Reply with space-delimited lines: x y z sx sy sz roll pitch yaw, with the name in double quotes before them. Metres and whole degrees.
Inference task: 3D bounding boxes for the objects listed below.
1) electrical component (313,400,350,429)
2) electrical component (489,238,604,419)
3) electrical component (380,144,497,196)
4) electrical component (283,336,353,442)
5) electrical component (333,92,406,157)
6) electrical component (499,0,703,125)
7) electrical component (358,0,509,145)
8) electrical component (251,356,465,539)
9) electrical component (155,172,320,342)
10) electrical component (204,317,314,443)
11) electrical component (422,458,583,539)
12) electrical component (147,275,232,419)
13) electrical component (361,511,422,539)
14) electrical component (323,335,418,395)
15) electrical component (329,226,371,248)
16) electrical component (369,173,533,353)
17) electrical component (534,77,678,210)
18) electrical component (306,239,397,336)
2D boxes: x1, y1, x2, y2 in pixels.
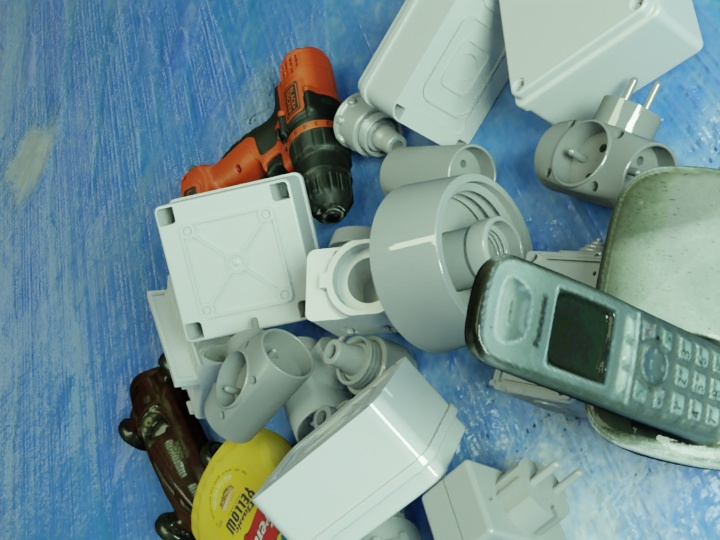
"electrical component" -0.002 0.105 0.708 0.043 0.062 0.043 -31 47 40
"electrical component" 0.124 0.031 0.586 0.062 0.061 0.096 5 74 54
"electrical component" 0.048 -0.048 0.748 0.077 0.044 0.079 7 76 54
"electrical component" -0.025 0.075 0.773 0.079 0.044 0.077 -52 37 19
"electrical component" 0.012 -0.107 0.833 0.062 0.048 0.048 42 105 46
"electrical component" 0.147 -0.160 0.674 0.109 0.056 0.108 -32 47 39
"electrical component" 0.061 -0.151 0.764 0.113 0.078 0.057 -59 38 10
"electrical component" 0.001 0.114 0.639 0.113 0.057 0.078 -42 2 24
"electrical component" -0.088 -0.010 0.818 0.109 0.056 0.108 -12 97 9
"electrical component" -0.075 0.068 0.761 0.077 0.044 0.079 -49 38 29
"electrical component" 0.086 0.127 0.577 0.076 0.066 0.047 -46 39 26
"electrical component" -0.127 0.062 0.892 0.121 0.079 0.063 -120 32 -50
"electrical component" 0.017 0.169 0.665 0.048 0.048 0.062 -53 24 18
"electrical component" 0.004 0.064 0.725 0.043 0.062 0.043 -31 47 40
"electrical component" 0.000 0.000 0.784 0.066 0.048 0.055 -12 68 49
"electrical component" 0.064 -0.007 0.653 0.060 0.108 0.108 -15 59 41
"electrical component" 0.151 -0.076 0.630 0.077 0.044 0.079 28 93 55
"electrical component" 0.013 0.012 0.713 0.089 0.056 0.050 -5 73 20
